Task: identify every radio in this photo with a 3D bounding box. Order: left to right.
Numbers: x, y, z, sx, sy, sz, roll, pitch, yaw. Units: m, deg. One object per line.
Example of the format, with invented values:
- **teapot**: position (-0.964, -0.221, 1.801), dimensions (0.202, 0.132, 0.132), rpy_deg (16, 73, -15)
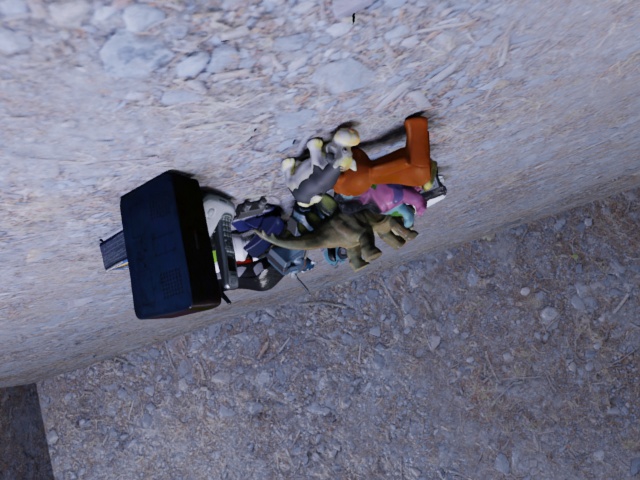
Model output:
- **radio**: position (-0.254, 0.016, 0.899), dimensions (0.131, 0.229, 0.073), rpy_deg (-20, 165, 26)

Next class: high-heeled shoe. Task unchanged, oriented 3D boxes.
- **high-heeled shoe**: position (-0.189, 0.069, 1.387), dimensions (0.249, 0.145, 0.086), rpy_deg (-33, 143, -16)

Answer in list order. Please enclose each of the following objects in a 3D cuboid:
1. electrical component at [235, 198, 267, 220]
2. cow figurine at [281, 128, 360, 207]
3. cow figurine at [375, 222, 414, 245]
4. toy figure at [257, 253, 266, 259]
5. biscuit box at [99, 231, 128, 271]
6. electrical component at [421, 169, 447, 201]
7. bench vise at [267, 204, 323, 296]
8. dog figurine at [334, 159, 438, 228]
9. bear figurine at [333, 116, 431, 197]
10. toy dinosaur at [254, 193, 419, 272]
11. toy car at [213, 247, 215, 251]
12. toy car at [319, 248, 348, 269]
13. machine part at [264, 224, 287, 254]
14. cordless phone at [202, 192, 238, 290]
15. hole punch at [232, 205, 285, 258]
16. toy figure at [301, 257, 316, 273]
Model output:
- **electrical component**: position (-0.151, -0.067, 1.178), dimensions (0.063, 0.021, 0.094), rpy_deg (-13, 167, -24)
- **cow figurine**: position (0.007, -0.126, 0.949), dimensions (0.068, 0.098, 0.167), rpy_deg (3, 157, -44)
- **cow figurine**: position (0.154, -0.052, 1.428), dimensions (0.195, 0.085, 0.127), rpy_deg (15, 163, -1)
- **toy figure**: position (-0.128, 0.026, 1.507), dimensions (0.089, 0.082, 0.180), rpy_deg (-30, 166, 31)
- **biscuit box**: position (-0.359, 0.002, 1.091), dimensions (0.203, 0.063, 0.059), rpy_deg (-24, 168, 30)
- **electrical component**: position (0.254, -0.130, 1.361), dimensions (0.119, 0.075, 0.047), rpy_deg (-23, 168, 5)
- **bench vise**: position (-0.010, -0.009, 1.313), dimensions (0.240, 0.129, 0.223), rpy_deg (-26, 132, -37)
- **dog figurine**: position (0.126, -0.125, 1.149), dimensions (0.219, 0.191, 0.108), rpy_deg (20, 163, -9)
- **bear figurine**: position (0.111, -0.150, 1.022), dimensions (0.196, 0.132, 0.120), rpy_deg (-2, 172, 17)
- **toy dinosaur**: position (0.068, -0.033, 1.200), dimensions (0.471, 0.198, 0.105), rpy_deg (-21, 165, -43)
- **toy car**: position (-0.278, -0.003, 1.212), dimensions (0.074, 0.056, 0.201), rpy_deg (-14, 169, 15)
- **toy car**: position (0.043, -0.006, 1.532), dimensions (0.103, 0.161, 0.109), rpy_deg (21, 171, -7)
- **machine part**: position (-0.085, -0.005, 1.432), dimensions (0.079, 0.079, 0.243), rpy_deg (-25, 166, 33)
- **cordless phone**: position (-0.210, 0.008, 1.038), dimensions (0.089, 0.184, 0.146), rpy_deg (-16, 170, 14)
- **hole punch**: position (-0.138, -0.020, 1.267), dimensions (0.116, 0.092, 0.142), rpy_deg (-22, 165, 1)
- **toy figure**: position (-0.073, 0.063, 1.469), dimensions (0.064, 0.057, 0.154), rpy_deg (-9, 174, 38)
